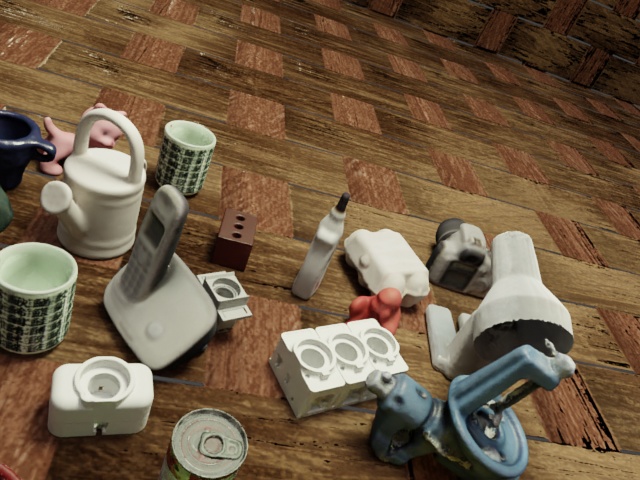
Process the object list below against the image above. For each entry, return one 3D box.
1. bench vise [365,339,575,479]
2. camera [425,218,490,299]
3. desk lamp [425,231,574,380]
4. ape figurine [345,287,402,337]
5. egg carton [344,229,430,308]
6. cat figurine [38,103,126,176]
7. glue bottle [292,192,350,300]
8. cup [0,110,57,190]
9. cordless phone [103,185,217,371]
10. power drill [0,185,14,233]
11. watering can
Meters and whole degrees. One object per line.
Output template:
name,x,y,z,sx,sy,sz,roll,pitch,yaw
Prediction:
bench vise,0.161,0.188,0.627,0.208,0.219,0.121,13,36,-16
camera,0.264,0.018,1.020,0.143,0.101,0.137,18,35,-9
desk lamp,0.237,0.106,0.788,0.118,0.213,0.203,16,35,-11
ape figurine,0.085,0.102,0.808,0.076,0.092,0.077,-1,41,-31
egg carton,0.104,0.043,0.918,0.107,0.069,0.150,-2,42,-32
cat figurine,-0.358,-0.163,0.875,0.128,0.117,0.067,-5,44,-35
glue bottle,0.008,0.003,0.823,0.037,0.173,0.078,25,34,2
cup,-0.424,-0.114,0.791,0.118,0.095,0.091,19,35,-7
cordless phone,-0.172,0.043,0.652,0.094,0.185,0.147,-18,52,-44
power drill,-0.415,-0.050,0.610,0.229,0.208,0.076,37,37,18
watering can,-0.279,-0.073,0.735,0.101,0.194,0.172,16,35,-11
